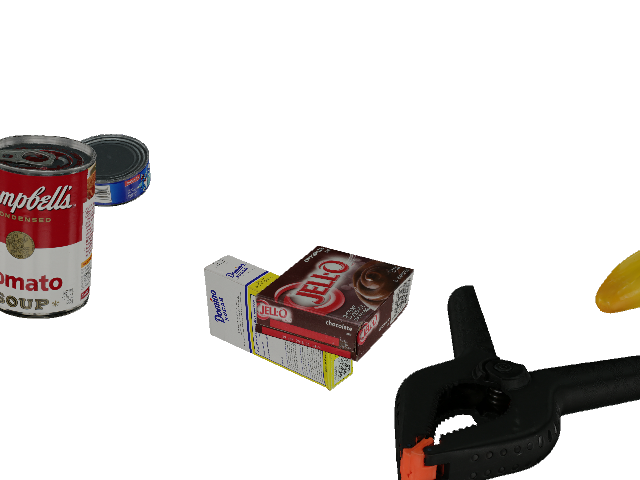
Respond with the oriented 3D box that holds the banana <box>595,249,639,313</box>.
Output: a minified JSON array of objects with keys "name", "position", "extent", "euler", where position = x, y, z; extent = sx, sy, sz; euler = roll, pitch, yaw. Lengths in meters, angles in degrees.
[{"name":"banana","position":[0.283,0.017,0.739],"extent":[0.198,0.037,0.069],"euler":[-3,34,0]}]

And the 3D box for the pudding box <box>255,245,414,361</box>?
[{"name":"pudding box","position":[0.012,0.047,0.850],"extent":[0.090,0.039,0.113],"euler":[15,24,22]}]

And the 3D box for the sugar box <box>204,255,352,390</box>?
[{"name":"sugar box","position":[-0.046,0.086,1.154],"extent":[0.176,0.093,0.048],"euler":[23,38,35]}]

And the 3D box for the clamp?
[{"name":"clamp","position":[0.101,0.086,0.636],"extent":[0.165,0.036,0.209],"euler":[21,30,39]}]

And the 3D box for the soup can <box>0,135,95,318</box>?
[{"name":"soup can","position":[-0.181,-0.009,0.687],"extent":[0.068,0.102,0.068],"euler":[6,23,-3]}]

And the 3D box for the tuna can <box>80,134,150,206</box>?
[{"name":"tuna can","position":[-0.217,-0.072,1.089],"extent":[0.086,0.034,0.086],"euler":[0,39,-1]}]
